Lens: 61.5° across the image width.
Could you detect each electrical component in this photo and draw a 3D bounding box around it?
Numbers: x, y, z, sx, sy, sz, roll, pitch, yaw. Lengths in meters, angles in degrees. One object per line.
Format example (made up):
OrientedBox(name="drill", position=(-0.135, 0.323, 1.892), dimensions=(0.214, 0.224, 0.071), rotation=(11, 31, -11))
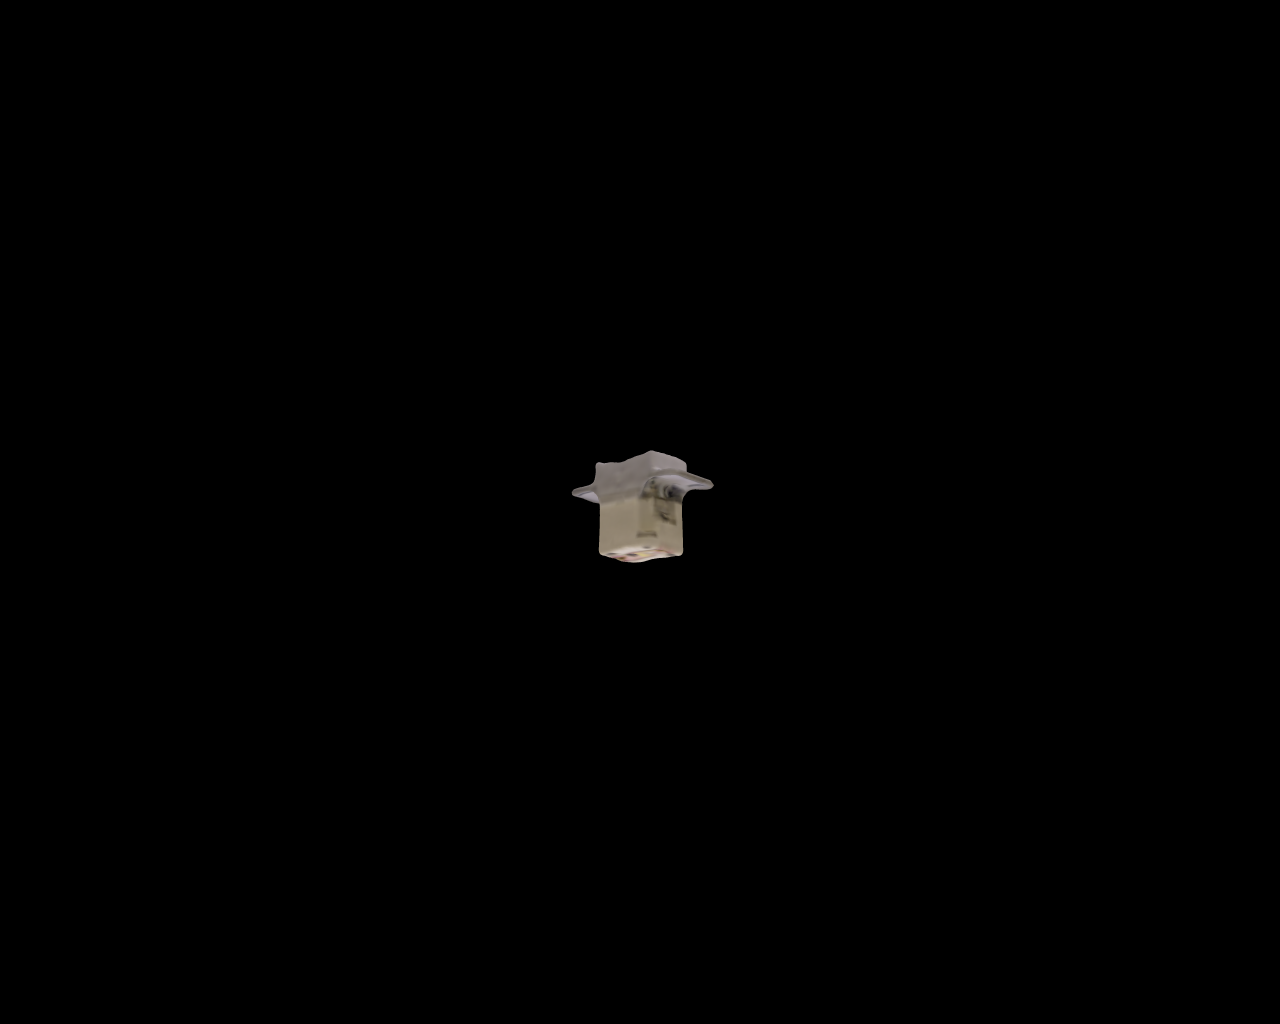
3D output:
OrientedBox(name="electrical component", position=(0.001, -0.003, 0.650), dimensions=(0.081, 0.064, 0.042), rotation=(-11, -17, 37))
